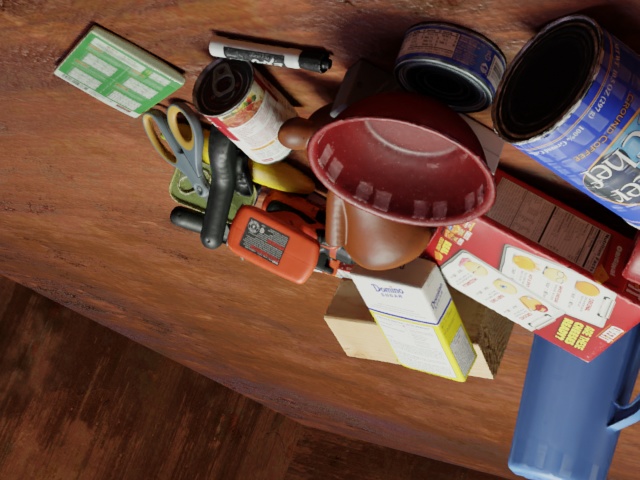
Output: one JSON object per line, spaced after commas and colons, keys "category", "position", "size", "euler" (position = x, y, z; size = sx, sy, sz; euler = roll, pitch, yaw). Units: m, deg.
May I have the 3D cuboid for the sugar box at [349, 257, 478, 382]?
{"category": "sugar box", "position": [0.106, 0.084, 1.184], "size": [0.093, 0.048, 0.176], "euler": [12, 144, 34]}

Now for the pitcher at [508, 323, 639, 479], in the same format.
{"category": "pitcher", "position": [0.302, 0.160, 1.206], "size": [0.145, 0.243, 0.149], "euler": [16, 170, 5]}

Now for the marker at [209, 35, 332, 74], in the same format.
{"category": "marker", "position": [-0.044, -0.167, 0.961], "size": [0.121, 0.020, 0.020], "euler": [14, 163, 25]}

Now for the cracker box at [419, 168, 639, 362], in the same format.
{"category": "cracker box", "position": [0.220, 0.023, 1.086], "size": [0.214, 0.072, 0.164], "euler": [28, 156, 4]}

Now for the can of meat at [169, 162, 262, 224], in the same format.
{"category": "can of meat", "position": [-0.124, -0.065, 1.293], "size": [0.102, 0.057, 0.084], "euler": [21, -169, 0]}

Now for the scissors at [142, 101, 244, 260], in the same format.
{"category": "scissors", "position": [-0.130, -0.074, 1.207], "size": [0.202, 0.016, 0.096], "euler": [51, 141, 3]}

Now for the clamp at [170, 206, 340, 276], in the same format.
{"category": "clamp", "position": [-0.076, 0.003, 1.342], "size": [0.210, 0.036, 0.164], "euler": [16, 177, 3]}

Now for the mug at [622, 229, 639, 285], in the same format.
{"category": "mug", "position": [0.329, 0.008, 0.974], "size": [0.081, 0.093, 0.117], "euler": [22, -158, 12]}

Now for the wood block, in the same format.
{"category": "wood block", "position": [0.124, 0.099, 1.330], "size": [0.206, 0.090, 0.090], "euler": [5, 145, 32]}

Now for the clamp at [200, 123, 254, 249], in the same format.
{"category": "clamp", "position": [-0.094, -0.087, 1.150], "size": [0.039, 0.120, 0.171], "euler": [13, 120, 4]}

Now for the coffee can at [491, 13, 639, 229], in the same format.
{"category": "coffee can", "position": [0.209, -0.082, 0.766], "size": [0.140, 0.102, 0.103], "euler": [29, 163, -26]}

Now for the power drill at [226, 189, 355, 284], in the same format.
{"category": "power drill", "position": [-0.008, 0.001, 1.196], "size": [0.184, 0.057, 0.187], "euler": [25, -167, 15]}

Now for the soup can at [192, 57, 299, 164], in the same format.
{"category": "soup can", "position": [-0.069, -0.126, 1.042], "size": [0.069, 0.068, 0.102], "euler": [10, 162, 34]}

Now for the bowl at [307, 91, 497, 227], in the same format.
{"category": "bowl", "position": [0.073, -0.075, 0.891], "size": [0.162, 0.055, 0.162], "euler": [14, 154, 7]}

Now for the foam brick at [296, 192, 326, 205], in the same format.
{"category": "foam brick", "position": [-0.020, -0.027, 1.346], "size": [0.053, 0.051, 0.078], "euler": [28, 163, -23]}

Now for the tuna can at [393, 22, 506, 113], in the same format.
{"category": "tuna can", "position": [0.102, -0.136, 0.851], "size": [0.086, 0.033, 0.086], "euler": [19, 165, 5]}

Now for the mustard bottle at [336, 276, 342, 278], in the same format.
{"category": "mustard bottle", "position": [0.061, 0.030, 1.422], "size": [0.192, 0.058, 0.096], "euler": [16, 162, 15]}

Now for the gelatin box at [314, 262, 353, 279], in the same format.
{"category": "gelatin box", "position": [0.031, 0.009, 1.361], "size": [0.089, 0.073, 0.030], "euler": [11, 161, 34]}

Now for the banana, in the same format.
{"category": "banana", "position": [-0.099, -0.098, 1.243], "size": [0.198, 0.037, 0.069], "euler": [22, -170, 4]}
